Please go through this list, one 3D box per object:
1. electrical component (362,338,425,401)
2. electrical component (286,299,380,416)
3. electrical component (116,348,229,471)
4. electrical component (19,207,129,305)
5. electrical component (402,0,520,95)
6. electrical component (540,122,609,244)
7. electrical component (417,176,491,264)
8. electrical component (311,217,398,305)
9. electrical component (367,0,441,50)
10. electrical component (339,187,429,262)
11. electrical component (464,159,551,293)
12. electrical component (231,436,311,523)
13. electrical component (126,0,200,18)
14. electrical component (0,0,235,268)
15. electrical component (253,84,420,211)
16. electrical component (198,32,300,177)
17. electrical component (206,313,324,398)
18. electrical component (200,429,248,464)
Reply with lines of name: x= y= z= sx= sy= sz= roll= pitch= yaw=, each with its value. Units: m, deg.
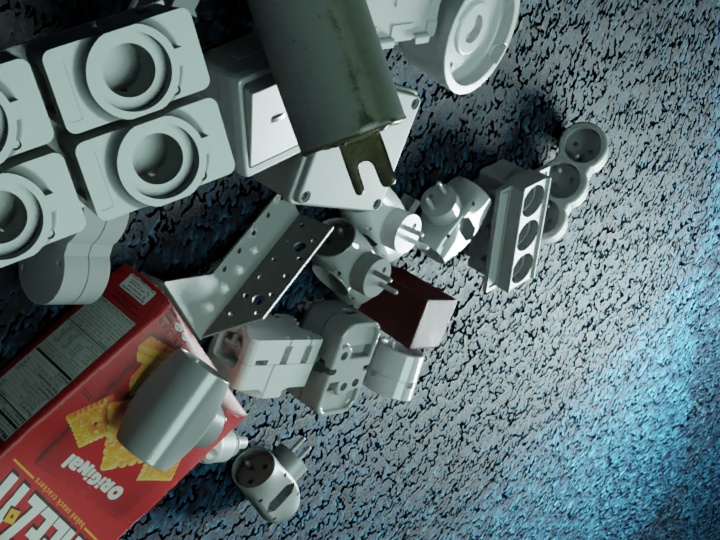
electrical component: x=0.035 y=0.099 z=1.089 sx=0.055 sy=0.055 sz=0.047 roll=6 pitch=107 yaw=-52
electrical component: x=-0.030 y=0.077 z=0.987 sx=0.054 sy=0.059 sz=0.095 roll=-2 pitch=117 yaw=-50
electrical component: x=-0.125 y=0.106 z=0.778 sx=0.077 sy=0.043 sz=0.079 roll=-54 pitch=144 yaw=-4
electrical component: x=-0.195 y=-0.042 z=0.702 sx=0.074 sy=0.052 sz=0.138 roll=2 pitch=114 yaw=-51
electrical component: x=0.078 y=-0.208 z=0.899 sx=0.108 sy=0.060 sz=0.108 roll=-40 pitch=147 yaw=-33
electrical component: x=0.224 y=-0.091 z=1.178 sx=0.138 sy=0.052 sz=0.074 roll=-60 pitch=164 yaw=2
electrical component: x=0.082 y=-0.057 z=1.036 sx=0.077 sy=0.043 sz=0.079 roll=-52 pitch=145 yaw=-9
electrical component: x=0.000 y=0.000 z=0.948 sx=0.044 sy=0.079 sz=0.077 roll=-51 pitch=145 yaw=-18
electrical component: x=0.001 y=-0.199 z=0.814 sx=0.121 sy=0.063 sz=0.078 roll=-19 pitch=129 yaw=-42
electrical component: x=0.027 y=-0.039 z=0.952 sx=0.043 sy=0.079 sz=0.077 roll=-52 pitch=145 yaw=-19
electrical component: x=0.151 y=-0.047 z=1.110 sx=0.079 sy=0.063 sz=0.121 roll=-27 pitch=135 yaw=-37
electrical component: x=-0.077 y=0.193 z=1.031 sx=0.079 sy=0.043 sz=0.077 roll=-45 pitch=143 yaw=-18
electrical component: x=-0.126 y=-0.198 z=0.677 sx=0.064 sy=0.042 sz=0.081 roll=22 pitch=98 yaw=-53
electrical component: x=-0.177 y=-0.077 z=0.627 sx=0.186 sy=0.060 sz=0.105 roll=-24 pitch=115 yaw=-21
electrical component: x=-0.018 y=-0.107 z=0.865 sx=0.109 sy=0.056 sz=0.108 roll=2 pitch=114 yaw=-51
electrical component: x=-0.077 y=-0.114 z=0.784 sx=0.062 sy=0.061 sz=0.096 roll=-31 pitch=137 yaw=-34
electrical component: x=-0.084 y=0.073 z=0.926 sx=0.089 sy=0.050 sz=0.055 roll=4 pitch=113 yaw=-52
electrical component: x=-0.123 y=0.153 z=0.953 sx=0.061 sy=0.035 sz=0.035 roll=11 pitch=107 yaw=-56
